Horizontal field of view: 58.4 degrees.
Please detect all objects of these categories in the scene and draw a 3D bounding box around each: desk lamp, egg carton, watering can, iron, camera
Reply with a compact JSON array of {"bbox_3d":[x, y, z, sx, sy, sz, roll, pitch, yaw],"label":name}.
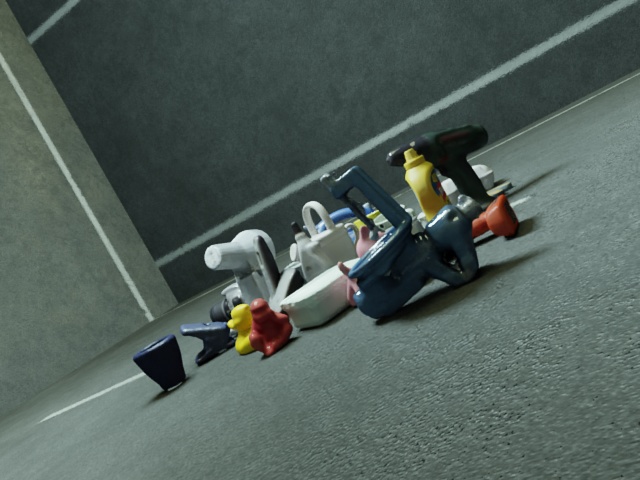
[{"bbox_3d":[-0.178,0.091,1.385,0.117,0.213,0.204,-26,5,31],"label":"desk lamp"},{"bbox_3d":[0.385,-0.144,1.514,0.150,0.069,0.107,-28,4,9],"label":"egg carton"},{"bbox_3d":[0.013,0.004,1.300,0.100,0.194,0.173,-25,6,41],"label":"watering can"},{"bbox_3d":[0.086,-0.031,1.616,0.258,0.141,0.118,-29,4,-1],"label":"iron"},{"bbox_3d":[-0.221,0.167,1.523,0.136,0.101,0.143,-27,4,20],"label":"camera"}]

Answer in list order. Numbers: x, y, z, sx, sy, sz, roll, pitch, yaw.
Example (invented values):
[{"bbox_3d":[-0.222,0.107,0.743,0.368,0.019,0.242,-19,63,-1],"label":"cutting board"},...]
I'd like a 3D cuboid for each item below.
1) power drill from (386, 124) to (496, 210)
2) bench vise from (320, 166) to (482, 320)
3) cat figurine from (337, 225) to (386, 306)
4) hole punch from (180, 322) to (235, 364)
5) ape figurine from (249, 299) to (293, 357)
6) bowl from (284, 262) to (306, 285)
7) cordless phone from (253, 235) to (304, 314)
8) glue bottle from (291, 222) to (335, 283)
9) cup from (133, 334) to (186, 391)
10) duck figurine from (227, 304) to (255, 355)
[{"bbox_3d":[0.282,-0.145,1.243,0.230,0.208,0.075,-29,5,-13],"label":"power drill"},{"bbox_3d":[0.108,-0.022,0.802,0.207,0.220,0.121,-29,4,-4],"label":"bench vise"},{"bbox_3d":[0.084,0.035,0.978,0.128,0.118,0.067,-31,5,-29],"label":"cat figurine"},{"bbox_3d":[-0.247,0.208,1.259,0.101,0.091,0.108,-29,4,-12],"label":"hole punch"},{"bbox_3d":[-0.092,0.145,0.987,0.078,0.092,0.076,-28,4,1],"label":"ape figurine"},{"bbox_3d":[-0.004,0.068,1.469,0.167,0.075,0.167,-28,4,3],"label":"bowl"},{"bbox_3d":[-0.101,0.073,1.276,0.094,0.185,0.147,-30,5,-20],"label":"cordless phone"},{"bbox_3d":[-0.016,0.038,1.233,0.078,0.173,0.037,-25,6,39],"label":"glue bottle"},{"bbox_3d":[-0.310,0.248,1.157,0.091,0.095,0.118,-28,4,8],"label":"cup"},{"bbox_3d":[-0.132,0.162,1.091,0.104,0.086,0.078,-26,5,32],"label":"duck figurine"}]
